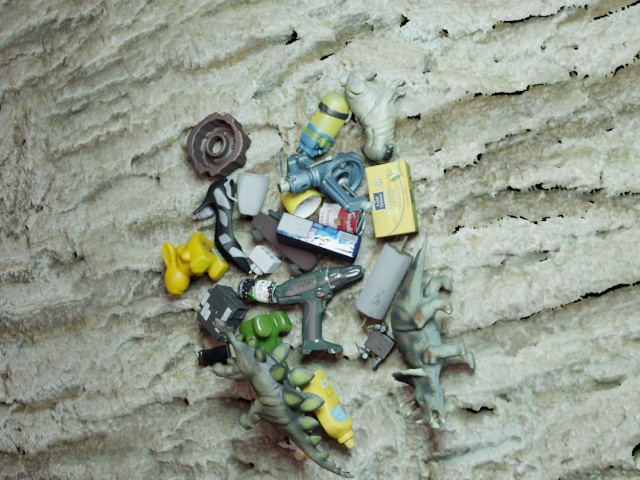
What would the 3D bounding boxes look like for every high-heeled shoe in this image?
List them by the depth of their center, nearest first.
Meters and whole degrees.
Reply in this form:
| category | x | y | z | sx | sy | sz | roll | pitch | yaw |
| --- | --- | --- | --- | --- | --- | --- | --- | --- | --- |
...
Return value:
| category | x | y | z | sx | sy | sz | roll | pitch | yaw |
| --- | --- | --- | --- | --- | --- | --- | --- | --- | --- |
| high-heeled shoe | -0.226 | -0.041 | 1.434 | 0.145 | 0.086 | 0.248 | -40 | 93 | -17 |

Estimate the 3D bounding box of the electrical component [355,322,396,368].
| category | x | y | z | sx | sy | sz | roll | pitch | yaw |
| --- | --- | --- | --- | --- | --- | --- | --- | --- | --- |
| electrical component | 0.134 | 0.246 | 1.281 | 0.078 | 0.045 | 0.102 | 43 | 103 | 19 |

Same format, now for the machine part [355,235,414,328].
| category | x | y | z | sx | sy | sz | roll | pitch | yaw |
| --- | --- | --- | --- | --- | --- | --- | --- | --- | --- |
| machine part | 0.151 | 0.098 | 1.263 | 0.079 | 0.079 | 0.243 | 29 | 97 | 19 |

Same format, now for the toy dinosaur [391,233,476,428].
| category | x | y | z | sx | sy | sz | roll | pitch | yaw |
| --- | --- | --- | --- | --- | --- | --- | --- | --- | --- |
| toy dinosaur | 0.226 | 0.205 | 1.217 | 0.192 | 0.131 | 0.405 | -19 | 75 | 19 |

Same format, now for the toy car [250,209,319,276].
| category | x | y | z | sx | sy | sz | roll | pitch | yaw |
| --- | --- | --- | --- | --- | --- | --- | --- | --- | --- |
| toy car | -0.089 | 0.004 | 1.372 | 0.202 | 0.053 | 0.089 | 39 | 97 | 13 |

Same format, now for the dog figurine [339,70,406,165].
| category | x | y | z | sx | sy | sz | roll | pitch | yaw |
| --- | --- | --- | --- | --- | --- | --- | --- | --- | --- |
| dog figurine | 0.108 | -0.286 | 1.262 | 0.173 | 0.121 | 0.190 | 18 | 90 | 21 |

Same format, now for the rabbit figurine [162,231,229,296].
| category | x | y | z | sx | sy | sz | roll | pitch | yaw |
| --- | --- | --- | --- | --- | --- | --- | --- | --- | --- |
| rabbit figurine | -0.360 | 0.067 | 1.437 | 0.173 | 0.122 | 0.162 | -48 | 68 | 13 |

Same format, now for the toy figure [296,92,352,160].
| category | x | y | z | sx | sy | sz | roll | pitch | yaw |
| --- | --- | --- | --- | --- | --- | --- | --- | --- | --- |
| toy figure | 0.009 | -0.276 | 1.325 | 0.082 | 0.089 | 0.180 | 40 | 100 | 12 |

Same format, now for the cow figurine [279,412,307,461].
| category | x | y | z | sx | sy | sz | roll | pitch | yaw |
| --- | --- | --- | --- | --- | --- | --- | --- | --- | --- |
| cow figurine | -0.068 | 0.458 | 1.339 | 0.098 | 0.068 | 0.167 | 0 | 85 | 26 |

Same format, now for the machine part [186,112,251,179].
| category | x | y | z | sx | sy | sz | roll | pitch | yaw |
| --- | --- | --- | --- | --- | --- | --- | --- | --- | --- |
| machine part | -0.272 | -0.251 | 1.443 | 0.180 | 0.056 | 0.179 | -4 | 80 | 22 |

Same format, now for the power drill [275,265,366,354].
| category | x | y | z | sx | sy | sz | roll | pitch | yaw |
| --- | --- | --- | --- | --- | --- | --- | --- | --- | --- |
| power drill | 0.009 | 0.173 | 1.314 | 0.232 | 0.086 | 0.207 | -8 | 90 | 14 |

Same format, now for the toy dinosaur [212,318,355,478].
| category | x | y | z | sx | sy | sz | roll | pitch | yaw |
| --- | --- | --- | --- | --- | --- | --- | --- | --- | --- |
| toy dinosaur | -0.099 | 0.367 | 1.246 | 0.198 | 0.105 | 0.471 | -36 | 89 | 30 |

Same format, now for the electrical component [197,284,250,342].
| category | x | y | z | sx | sy | sz | roll | pitch | yaw |
| --- | --- | --- | --- | --- | --- | --- | --- | --- | --- |
| electrical component | -0.261 | 0.185 | 1.417 | 0.134 | 0.058 | 0.115 | 42 | 102 | 38 |

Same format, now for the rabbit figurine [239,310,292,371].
| category | x | y | z | sx | sy | sz | roll | pitch | yaw |
| --- | --- | --- | --- | --- | --- | --- | --- | --- | --- |
| rabbit figurine | -0.144 | 0.281 | 1.346 | 0.159 | 0.121 | 0.170 | -27 | 76 | 25 |

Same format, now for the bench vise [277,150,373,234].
| category | x | y | z | sx | sy | sz | roll | pitch | yaw |
| --- | --- | --- | --- | --- | --- | --- | --- | --- | --- |
| bench vise | 0.026 | -0.128 | 1.242 | 0.241 | 0.223 | 0.128 | 48 | 139 | 39 |

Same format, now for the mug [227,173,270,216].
| category | x | y | z | sx | sy | sz | roll | pitch | yaw |
| --- | --- | --- | --- | --- | --- | --- | --- | --- | --- |
| mug | -0.189 | -0.119 | 1.395 | 0.110 | 0.081 | 0.107 | 5 | 97 | -4 |

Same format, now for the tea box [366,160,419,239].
| category | x | y | z | sx | sy | sz | roll | pitch | yaw |
| --- | --- | --- | --- | --- | --- | --- | --- | --- | --- |
| tea box | 0.172 | -0.094 | 1.267 | 0.098 | 0.068 | 0.169 | -11 | 85 | 19 |

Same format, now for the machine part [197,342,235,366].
| category | x | y | z | sx | sy | sz | roll | pitch | yaw |
| --- | --- | --- | --- | --- | --- | --- | --- | --- | --- |
| machine part | -0.263 | 0.307 | 1.436 | 0.139 | 0.039 | 0.084 | -15 | 91 | 18 |

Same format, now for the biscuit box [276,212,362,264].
| category | x | y | z | sx | sy | sz | roll | pitch | yaw |
| --- | --- | --- | --- | --- | --- | --- | --- | --- | --- |
| biscuit box | -0.003 | -0.004 | 1.303 | 0.203 | 0.062 | 0.059 | 18 | 71 | 6 |
